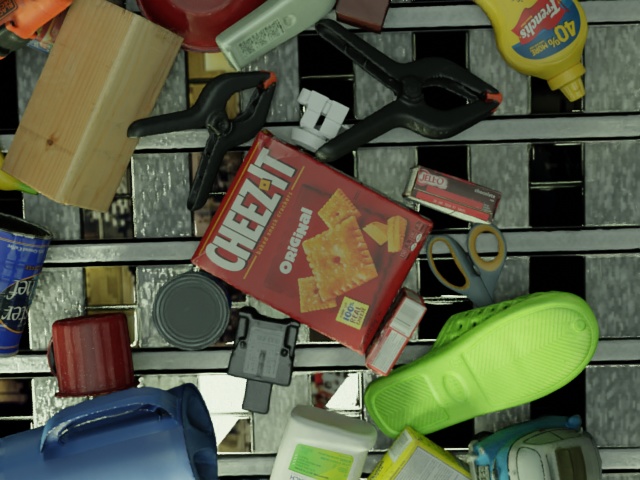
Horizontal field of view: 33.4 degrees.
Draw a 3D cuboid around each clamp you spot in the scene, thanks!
[{"bbox_3d":[-0.111,-0.115,1.150,0.171,0.039,0.120,-34,123,-11],"label":"clamp"},{"bbox_3d":[0.088,-0.145,1.133,0.210,0.036,0.164,10,70,-7],"label":"clamp"}]

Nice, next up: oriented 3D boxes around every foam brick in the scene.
[{"bbox_3d":[0.048,-0.253,1.125,0.051,0.078,0.053,18,95,1],"label":"foam brick"}]

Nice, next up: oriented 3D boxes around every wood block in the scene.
[{"bbox_3d":[-0.239,-0.144,1.124,0.091,0.090,0.206,28,96,25],"label":"wood block"}]

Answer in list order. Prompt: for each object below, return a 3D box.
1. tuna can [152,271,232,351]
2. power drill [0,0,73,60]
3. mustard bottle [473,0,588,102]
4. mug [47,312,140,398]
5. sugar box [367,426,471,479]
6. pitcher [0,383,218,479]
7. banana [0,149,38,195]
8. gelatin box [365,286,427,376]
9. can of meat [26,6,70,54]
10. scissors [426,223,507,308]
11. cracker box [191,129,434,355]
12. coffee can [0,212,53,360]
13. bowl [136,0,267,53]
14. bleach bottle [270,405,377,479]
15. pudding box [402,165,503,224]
[{"bbox_3d":[-0.141,0.077,1.184,0.086,0.034,0.086,0,96,2],"label":"tuna can"},{"bbox_3d":[-0.359,-0.272,1.096,0.184,0.057,0.188,-31,80,13],"label":"power drill"},{"bbox_3d":[0.227,-0.234,1.131,0.096,0.058,0.191,-30,94,0],"label":"mustard bottle"},{"bbox_3d":[-0.257,0.125,1.173,0.117,0.093,0.081,-6,91,38],"label":"mug"},{"bbox_3d":[0.142,0.290,1.176,0.176,0.048,0.093,35,96,-17],"label":"sugar box"},{"bbox_3d":[-0.239,0.238,1.153,0.243,0.145,0.149,-14,91,6],"label":"pitcher"},{"bbox_3d":[-0.367,-0.137,1.171,0.069,0.037,0.198,-16,96,-13],"label":"banana"},{"bbox_3d":[0.080,0.099,1.161,0.030,0.073,0.089,30,96,-1],"label":"gelatin box"},{"bbox_3d":[-0.293,-0.252,1.146,0.084,0.057,0.102,23,96,-3],"label":"can of meat"},{"bbox_3d":[0.199,0.065,1.182,0.096,0.016,0.202,-40,93,7],"label":"scissors"},{"bbox_3d":[-0.008,0.001,1.154,0.213,0.072,0.164,28,95,-1],"label":"cracker box"},{"bbox_3d":[-0.358,0.046,1.153,0.103,0.103,0.140,18,95,0],"label":"coffee can"},{"bbox_3d":[-0.125,-0.283,1.139,0.162,0.055,0.162,0,95,1],"label":"bowl"},{"bbox_3d":[-0.017,0.317,1.191,0.102,0.068,0.251,15,98,2],"label":"bleach bottle"},{"bbox_3d":[0.136,-0.048,1.124,0.090,0.113,0.039,19,91,-1],"label":"pudding box"}]
